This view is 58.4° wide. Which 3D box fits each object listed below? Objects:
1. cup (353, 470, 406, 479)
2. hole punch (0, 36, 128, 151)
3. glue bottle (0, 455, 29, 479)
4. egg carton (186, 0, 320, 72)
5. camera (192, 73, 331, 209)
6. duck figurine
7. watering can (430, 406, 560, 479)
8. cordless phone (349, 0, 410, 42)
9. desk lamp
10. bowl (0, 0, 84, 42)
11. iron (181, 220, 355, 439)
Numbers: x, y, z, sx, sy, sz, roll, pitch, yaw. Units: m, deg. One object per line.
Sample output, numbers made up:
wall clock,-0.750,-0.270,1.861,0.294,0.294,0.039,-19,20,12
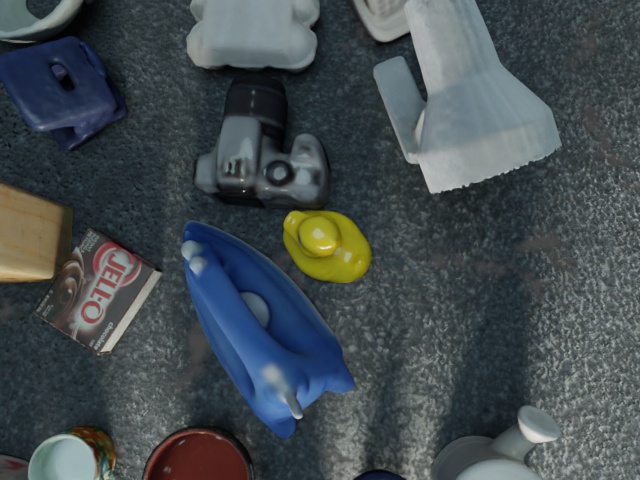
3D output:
cup,0.048,0.271,0.557,0.118,0.095,0.091,-30,80,0
hole punch,-0.291,-0.176,0.650,0.101,0.091,0.108,-33,81,-1
glue bottle,-0.350,0.245,0.551,0.078,0.173,0.037,8,82,6
egg carton,-0.076,-0.245,0.656,0.150,0.069,0.107,2,82,5
camera,-0.059,-0.108,0.618,0.143,0.101,0.137,5,82,5
duck figurine,0.006,0.002,0.605,0.104,0.086,0.077,30,85,8
watering can,0.157,0.233,0.505,0.101,0.194,0.173,1,82,5
cordless phone,0.095,-0.305,0.594,0.147,0.185,0.094,-35,80,-1
desk lamp,0.126,-0.134,0.552,0.118,0.213,0.203,-21,80,1
bowl,-0.346,-0.302,0.681,0.167,0.075,0.167,-1,82,4
iron,-0.079,0.072,0.573,0.118,0.141,0.258,-38,81,-2
